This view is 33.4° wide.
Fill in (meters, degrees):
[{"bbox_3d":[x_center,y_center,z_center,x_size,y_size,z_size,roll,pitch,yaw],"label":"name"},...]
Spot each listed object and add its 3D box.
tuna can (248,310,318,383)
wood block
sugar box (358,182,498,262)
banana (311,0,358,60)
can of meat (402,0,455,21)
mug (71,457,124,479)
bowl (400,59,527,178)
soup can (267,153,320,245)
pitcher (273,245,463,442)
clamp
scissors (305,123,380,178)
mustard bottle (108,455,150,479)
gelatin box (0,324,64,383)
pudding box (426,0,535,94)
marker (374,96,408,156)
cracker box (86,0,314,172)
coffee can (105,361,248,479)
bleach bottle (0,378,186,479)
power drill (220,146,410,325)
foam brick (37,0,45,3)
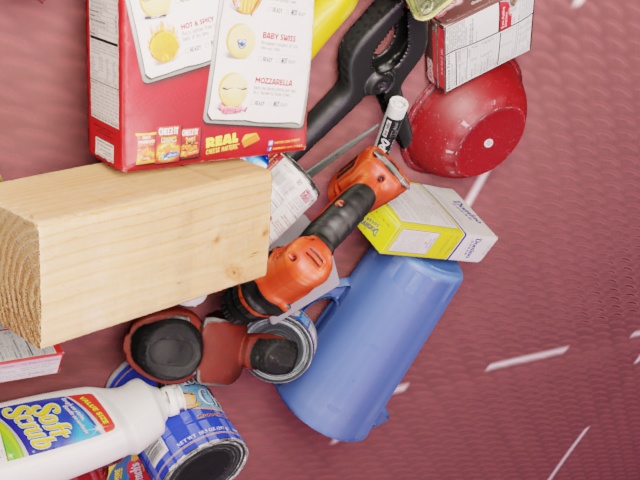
[{"bbox_3d":[-0.047,0.115,1.187,0.086,0.086,0.033,-51,-175,17],"label":"tuna can"},{"bbox_3d":[-0.140,-0.004,0.777,0.205,0.091,0.090,-17,120,-44],"label":"wood block"},{"bbox_3d":[0.108,-0.022,1.166,0.175,0.093,0.048,9,124,-47],"label":"sugar box"},{"bbox_3d":[-0.022,-0.154,0.947,0.069,0.037,0.198,17,118,-50],"label":"banana"},{"bbox_3d":[0.066,-0.244,0.883,0.057,0.084,0.102,-40,145,1],"label":"can of meat"},{"bbox_3d":[-0.262,0.223,1.105,0.117,0.093,0.081,-8,136,-1],"label":"mug"},{"bbox_3d":[0.167,-0.120,1.142,0.162,0.055,0.162,-24,143,-20],"label":"bowl"},{"bbox_3d":[-0.058,-0.030,0.976,0.102,0.069,0.068,-45,146,-7],"label":"soup can"},{"bbox_3d":[0.051,0.102,1.240,0.149,0.145,0.243,-2,129,-57],"label":"pitcher"},{"bbox_3d":[0.040,-0.151,1.009,0.164,0.036,0.210,-18,144,-28],"label":"clamp"},{"bbox_3d":[-0.021,-0.047,1.056,0.202,0.016,0.096,-27,154,4],"label":"scissors"},{"bbox_3d":[-0.215,0.248,1.209,0.191,0.058,0.096,-13,142,-32],"label":"mustard bottle"},{"bbox_3d":[-0.285,0.092,0.955,0.089,0.073,0.030,-7,135,-37],"label":"gelatin box"},{"bbox_3d":[0.157,-0.207,1.050,0.113,0.039,0.090,-27,144,-14],"label":"pudding box"},{"bbox_3d":[0.062,-0.093,1.057,0.020,0.020,0.121,-18,149,-27],"label":"marker"},{"bbox_3d":[-0.087,-0.167,0.785,0.163,0.072,0.214,-11,113,-35],"label":"cracker box"},{"bbox_3d":[-0.154,0.195,1.132,0.102,0.140,0.103,-24,143,-20],"label":"coffee can"},{"bbox_3d":[-0.256,0.186,1.038,0.250,0.103,0.068,-17,138,-18],"label":"bleach bottle"},{"bbox_3d":[-0.007,0.001,1.025,0.187,0.057,0.185,-49,-170,-32],"label":"power drill"},{"bbox_3d":[-0.203,-0.206,0.710,0.051,0.053,0.078,-45,144,10],"label":"foam brick"}]
